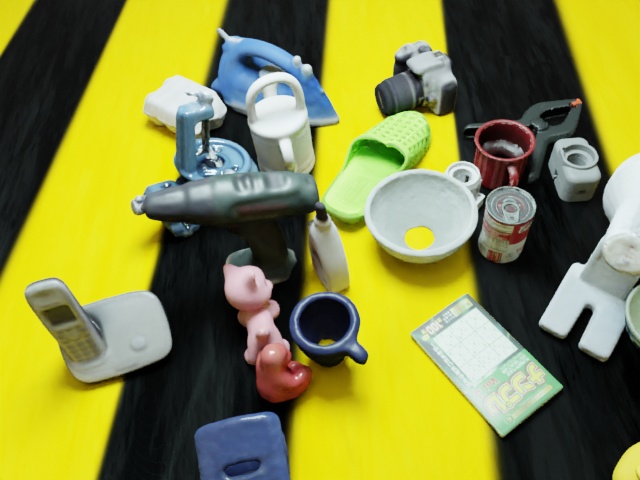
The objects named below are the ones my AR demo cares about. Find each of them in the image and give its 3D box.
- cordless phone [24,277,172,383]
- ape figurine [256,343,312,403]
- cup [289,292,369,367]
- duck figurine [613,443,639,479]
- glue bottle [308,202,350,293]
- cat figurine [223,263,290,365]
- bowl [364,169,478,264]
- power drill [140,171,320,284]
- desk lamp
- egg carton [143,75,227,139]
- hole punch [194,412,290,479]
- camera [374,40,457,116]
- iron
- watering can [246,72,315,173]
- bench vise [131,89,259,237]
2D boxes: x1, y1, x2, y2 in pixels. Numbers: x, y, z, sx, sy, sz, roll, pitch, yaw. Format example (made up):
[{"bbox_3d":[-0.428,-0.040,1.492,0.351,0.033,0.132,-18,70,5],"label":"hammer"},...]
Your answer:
[{"bbox_3d":[-0.288,0.103,0.757,0.147,0.185,0.094,-19,54,-8],"label":"cordless phone"},{"bbox_3d":[-0.054,0.166,0.745,0.076,0.092,0.077,-38,59,-20],"label":"ape figurine"},{"bbox_3d":[0.020,0.136,0.757,0.117,0.095,0.092,36,65,27],"label":"cup"},{"bbox_3d":[0.388,0.255,0.637,0.104,0.086,0.077,-19,54,-7],"label":"duck figurine"},{"bbox_3d":[0.007,0.003,0.806,0.037,0.173,0.078,-27,56,-13],"label":"glue bottle"},{"bbox_3d":[-0.091,0.091,0.787,0.067,0.118,0.127,-17,54,-6],"label":"cat figurine"},{"bbox_3d":[0.151,-0.024,0.872,0.167,0.075,0.167,-3,54,4],"label":"bowl"},{"bbox_3d":[-0.109,-0.015,0.810,0.229,0.209,0.075,-15,54,-5],"label":"power drill"},{"bbox_3d":[0.391,0.016,0.731,0.117,0.214,0.203,28,62,24],"label":"desk lamp"},{"bbox_3d":[-0.254,-0.247,1.080,0.150,0.069,0.107,27,61,23],"label":"egg carton"},{"bbox_3d":[-0.086,0.266,0.676,0.108,0.091,0.101,-12,54,-3],"label":"hole punch"},{"bbox_3d":[0.165,-0.295,1.052,0.137,0.101,0.143,-22,55,-10],"label":"camera"},{"bbox_3d":[-0.082,-0.305,1.060,0.257,0.142,0.119,21,59,20],"label":"iron"},{"bbox_3d":[-0.072,-0.198,0.948,0.101,0.194,0.172,-33,57,-17],"label":"watering can"},{"bbox_3d":[-0.193,-0.110,0.881,0.121,0.220,0.208,28,61,24],"label":"bench vise"}]
